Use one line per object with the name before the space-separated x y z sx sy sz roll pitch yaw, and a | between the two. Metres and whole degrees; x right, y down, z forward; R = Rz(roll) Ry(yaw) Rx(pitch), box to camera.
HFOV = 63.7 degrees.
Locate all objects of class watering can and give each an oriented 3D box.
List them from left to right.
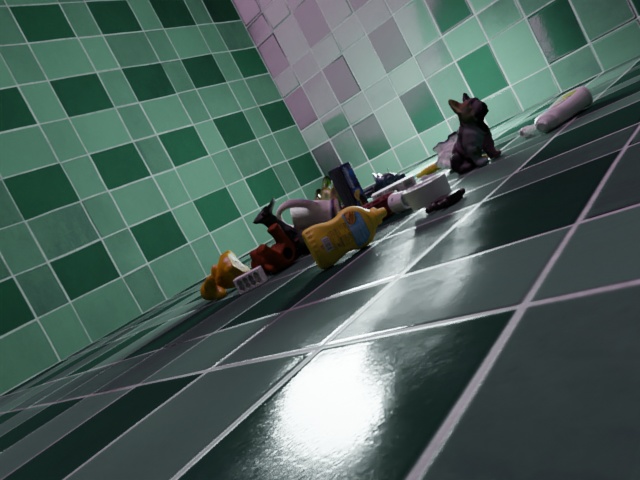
watering can | -0.024 -0.054 1.739 0.224 0.106 0.341 -5 -25 6

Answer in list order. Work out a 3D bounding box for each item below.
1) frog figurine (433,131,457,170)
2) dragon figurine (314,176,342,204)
frog figurine | 0.486 -0.298 1.865 0.137 0.120 0.163 -18 42 14
dragon figurine | 0.006 -0.098 1.948 0.248 0.122 0.401 -64 3 -40
